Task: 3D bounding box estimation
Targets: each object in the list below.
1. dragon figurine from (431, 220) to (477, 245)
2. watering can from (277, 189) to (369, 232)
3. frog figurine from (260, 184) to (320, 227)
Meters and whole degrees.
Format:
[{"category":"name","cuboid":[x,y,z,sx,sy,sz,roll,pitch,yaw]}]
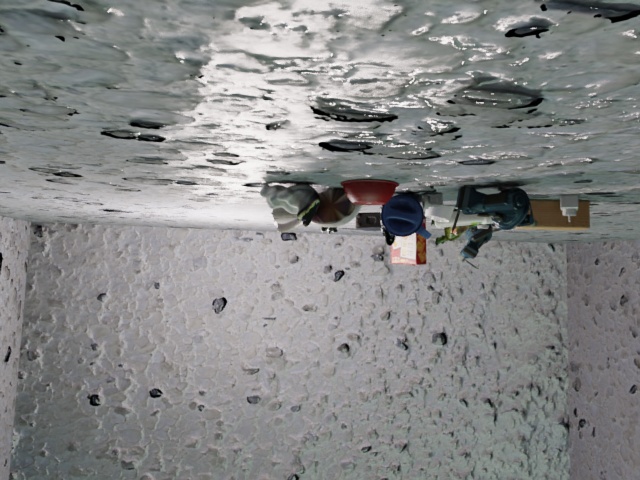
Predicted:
[{"category":"dragon figurine","cuboid":[0.642,-0.056,2.293,0.241,0.122,0.412,-10,-179,32]},{"category":"watering can","cuboid":[0.005,-0.081,1.618,0.346,0.104,0.224,-17,174,10]},{"category":"frog figurine","cuboid":[-0.084,-0.124,1.468,0.160,0.121,0.138,38,-164,15]}]
